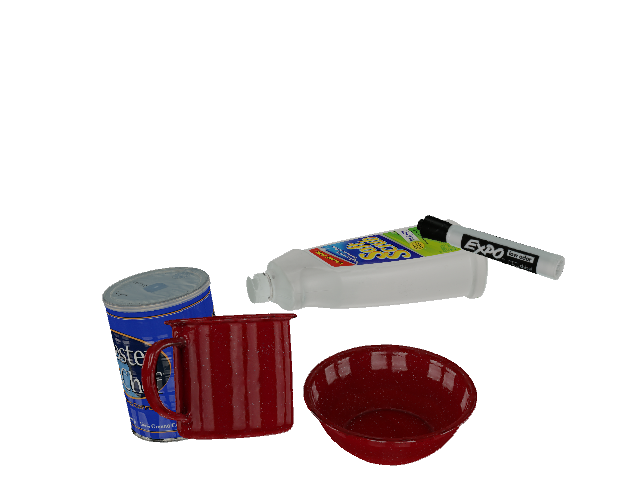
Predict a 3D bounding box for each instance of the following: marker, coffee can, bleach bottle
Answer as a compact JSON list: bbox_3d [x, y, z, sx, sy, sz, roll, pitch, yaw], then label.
[{"bbox_3d":[0.129,0.004,0.828,0.121,0.020,0.020,19,10,30],"label":"marker"},{"bbox_3d":[-0.146,0.108,1.031,0.103,0.140,0.103,-8,17,2],"label":"coffee can"},{"bbox_3d":[0.046,0.036,1.149,0.250,0.068,0.103,-9,31,-19],"label":"bleach bottle"}]

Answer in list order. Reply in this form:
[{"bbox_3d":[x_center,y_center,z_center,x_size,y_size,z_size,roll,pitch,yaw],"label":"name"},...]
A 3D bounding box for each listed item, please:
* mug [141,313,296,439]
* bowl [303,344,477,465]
[{"bbox_3d":[-0.070,0.094,0.736,0.117,0.081,0.093,2,-7,-41],"label":"mug"},{"bbox_3d":[0.065,0.162,1.004,0.162,0.055,0.162,-1,26,0],"label":"bowl"}]
